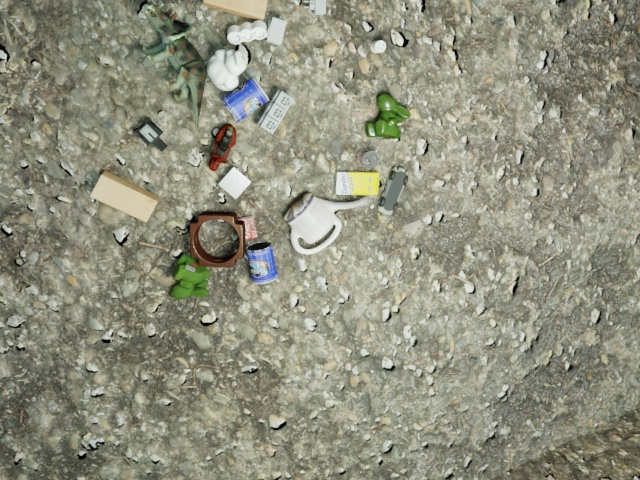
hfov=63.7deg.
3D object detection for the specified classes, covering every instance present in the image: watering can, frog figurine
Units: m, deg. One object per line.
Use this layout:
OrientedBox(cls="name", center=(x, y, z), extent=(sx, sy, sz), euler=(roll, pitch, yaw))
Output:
OrientedBox(cls="watering can", center=(0.006, -0.101, 2.015), extent=(0.347, 0.105, 0.222), euler=(-45, 110, 1))
OrientedBox(cls="frog figurine", center=(-0.318, -0.585, 1.767), extent=(0.123, 0.160, 0.136), euler=(-14, 104, -24))
